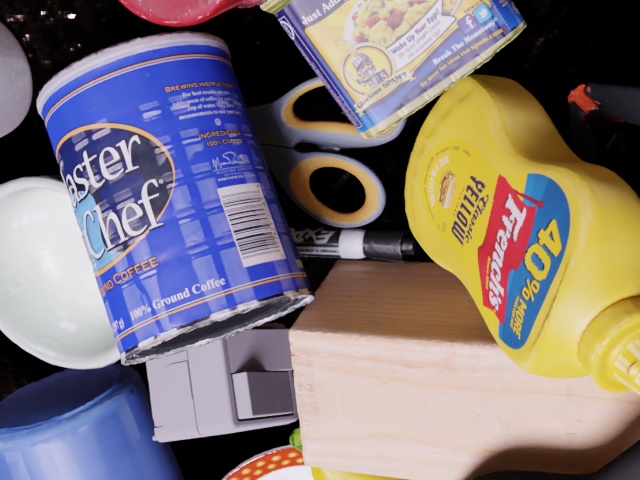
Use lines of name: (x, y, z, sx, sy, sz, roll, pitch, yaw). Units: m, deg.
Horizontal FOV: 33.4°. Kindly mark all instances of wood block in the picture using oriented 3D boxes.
wood block: (0.098, 0.072, 0.566, 0.206, 0.090, 0.090, 3, 115, 19)

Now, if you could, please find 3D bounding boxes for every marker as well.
marker: (-0.004, 0.001, 0.613, 0.121, 0.020, 0.020, 2, 114, 20)

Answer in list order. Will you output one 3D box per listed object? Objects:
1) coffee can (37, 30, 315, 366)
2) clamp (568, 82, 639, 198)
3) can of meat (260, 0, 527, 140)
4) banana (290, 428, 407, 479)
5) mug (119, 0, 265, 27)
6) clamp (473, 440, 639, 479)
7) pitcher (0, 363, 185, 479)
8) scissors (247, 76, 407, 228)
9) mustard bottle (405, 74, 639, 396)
coffee can: (-0.073, -0.020, 0.541, 0.103, 0.102, 0.140, -24, 81, 28)
clamp: (0.166, -0.016, 0.467, 0.120, 0.039, 0.171, -43, 51, 35)
can of meat: (0.037, -0.110, 0.517, 0.102, 0.057, 0.084, -34, 101, 16)
banana: (0.079, 0.150, 0.628, 0.198, 0.037, 0.069, 8, 156, 7)
mug: (-0.049, -0.152, 0.524, 0.117, 0.081, 0.093, 6, 115, 18)
clamp: (0.131, 0.130, 0.497, 0.210, 0.036, 0.164, -12, 133, 34)
pitcher: (-0.141, 0.212, 0.694, 0.145, 0.149, 0.243, -10, 106, 24)
scissors: (-0.045, -0.049, 0.607, 0.202, 0.016, 0.096, -4, 110, 22)
mustard bottle: (0.102, 0.006, 0.482, 0.058, 0.192, 0.096, 4, 121, -25)
